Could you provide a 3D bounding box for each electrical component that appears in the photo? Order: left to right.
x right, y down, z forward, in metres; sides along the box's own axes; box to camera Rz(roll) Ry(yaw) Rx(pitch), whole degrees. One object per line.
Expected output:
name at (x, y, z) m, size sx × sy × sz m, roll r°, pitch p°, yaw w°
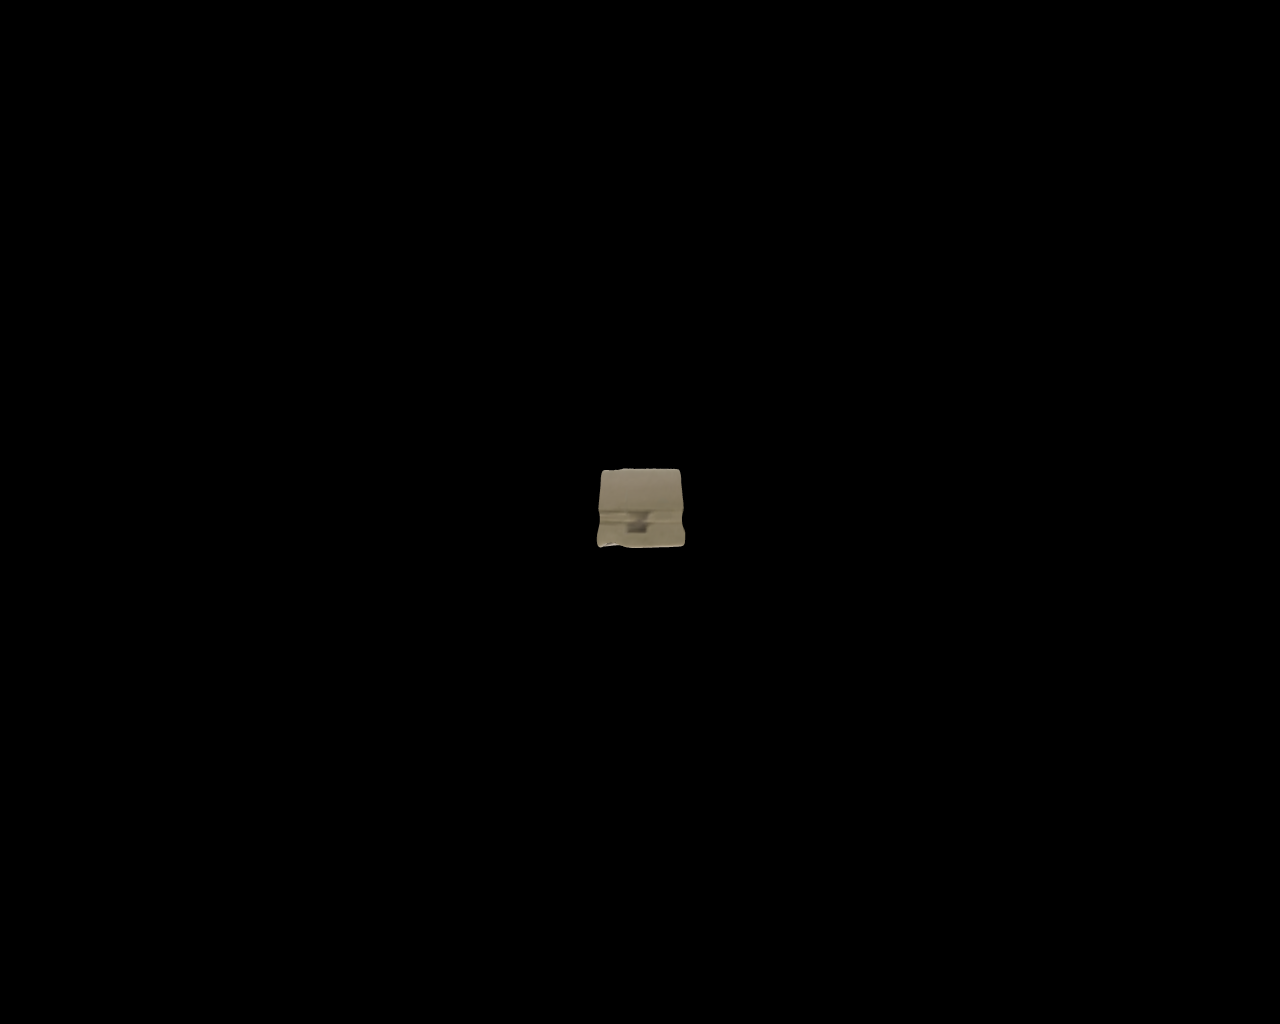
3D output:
electrical component at (0.001, -0.003, 0.650) m, size 0.055 × 0.047 × 0.055 m, roll 0°, pitch 0°, yaw 0°
